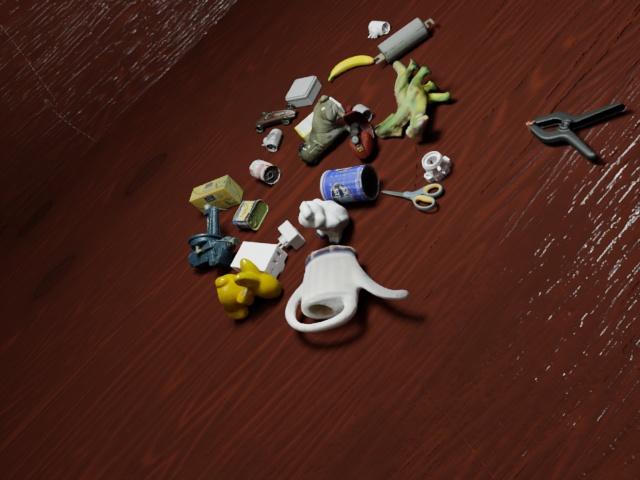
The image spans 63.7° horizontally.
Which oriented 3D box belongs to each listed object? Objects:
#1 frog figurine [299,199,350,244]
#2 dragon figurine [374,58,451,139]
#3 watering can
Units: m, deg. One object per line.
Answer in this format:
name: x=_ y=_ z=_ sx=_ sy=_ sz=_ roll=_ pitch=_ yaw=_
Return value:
frog figurine: x=0.004 y=-0.072 z=1.439 sx=0.122 sy=0.157 sz=0.140 roll=-38 pitch=40 yaw=4
dragon figurine: x=0.252 y=-0.427 z=1.607 sx=0.241 sy=0.120 sz=0.418 roll=-46 pitch=31 yaw=9
watering can: x=0.061 y=0.111 z=1.273 sx=0.345 sy=0.102 sz=0.230 roll=-21 pitch=44 yaw=27
